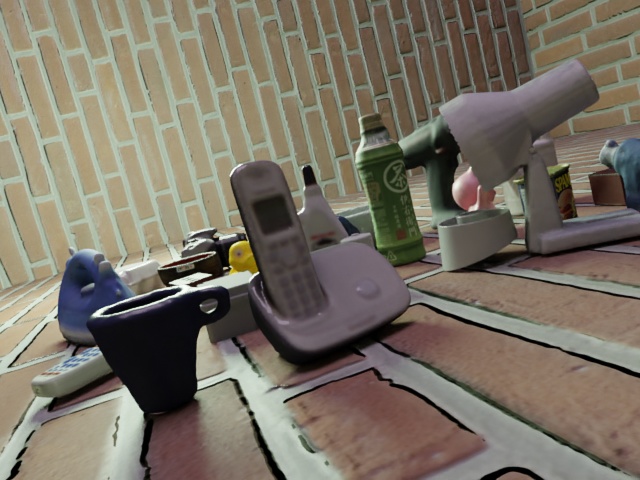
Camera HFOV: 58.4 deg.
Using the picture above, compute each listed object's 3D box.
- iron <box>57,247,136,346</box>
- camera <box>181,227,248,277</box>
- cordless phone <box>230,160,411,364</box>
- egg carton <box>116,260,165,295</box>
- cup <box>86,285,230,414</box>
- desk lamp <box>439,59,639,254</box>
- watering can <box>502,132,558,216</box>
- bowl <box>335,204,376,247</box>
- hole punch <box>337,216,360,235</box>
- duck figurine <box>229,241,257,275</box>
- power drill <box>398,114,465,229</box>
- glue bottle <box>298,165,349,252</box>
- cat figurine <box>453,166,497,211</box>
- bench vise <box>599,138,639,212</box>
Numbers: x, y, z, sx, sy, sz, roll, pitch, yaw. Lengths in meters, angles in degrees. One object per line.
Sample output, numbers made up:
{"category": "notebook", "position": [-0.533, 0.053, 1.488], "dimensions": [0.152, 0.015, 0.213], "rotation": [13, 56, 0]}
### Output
{"category": "iron", "position": [-0.334, 0.075, 0.872], "dimensions": [0.119, 0.141, 0.257], "rotation": [-19, 8, -35]}
{"category": "camera", "position": [-0.224, 0.021, 1.245], "dimensions": [0.137, 0.101, 0.143], "rotation": [-15, 7, -5]}
{"category": "cordless phone", "position": [-0.004, 0.008, 0.537], "dimensions": [0.148, 0.185, 0.094], "rotation": [-19, 8, -33]}
{"category": "egg carton", "position": [-0.385, 0.089, 1.165], "dimensions": [0.107, 0.069, 0.150], "rotation": [-12, 7, 19]}
{"category": "cup", "position": [-0.127, 0.092, 0.491], "dimensions": [0.118, 0.095, 0.091], "rotation": [-15, 7, -8]}
{"category": "desk lamp", "position": [0.264, -0.095, 0.692], "dimensions": [0.203, 0.213, 0.118], "rotation": [-12, 7, 16]}
{"category": "watering can", "position": [0.356, -0.146, 0.994], "dimensions": [0.100, 0.194, 0.173], "rotation": [-11, 8, 26]}
{"category": "bowl", "position": [0.085, -0.023, 1.069], "dimensions": [0.167, 0.075, 0.167], "rotation": [-14, 7, 2]}
{"category": "hole punch", "position": [0.009, 0.003, 0.945], "dimensions": [0.108, 0.091, 0.101], "rotation": [-12, 7, 16]}
{"category": "duck figurine", "position": [-0.117, 0.044, 0.899], "dimensions": [0.078, 0.086, 0.104], "rotation": [-18, 8, -30]}
{"category": "power drill", "position": [0.242, -0.132, 1.064], "dimensions": [0.228, 0.208, 0.076], "rotation": [-8, 10, 43]}
{"category": "glue bottle", "position": [0.001, -0.018, 0.786], "dimensions": [0.078, 0.173, 0.037], "rotation": [-15, 7, -2]}
{"category": "cat figurine", "position": [0.242, -0.063, 0.883], "dimensions": [0.067, 0.118, 0.128], "rotation": [-13, 7, 8]}
{"category": "bench vise", "position": [0.423, -0.136, 0.665], "dimensions": [0.206, 0.220, 0.122], "rotation": [-9, 9, 38]}
